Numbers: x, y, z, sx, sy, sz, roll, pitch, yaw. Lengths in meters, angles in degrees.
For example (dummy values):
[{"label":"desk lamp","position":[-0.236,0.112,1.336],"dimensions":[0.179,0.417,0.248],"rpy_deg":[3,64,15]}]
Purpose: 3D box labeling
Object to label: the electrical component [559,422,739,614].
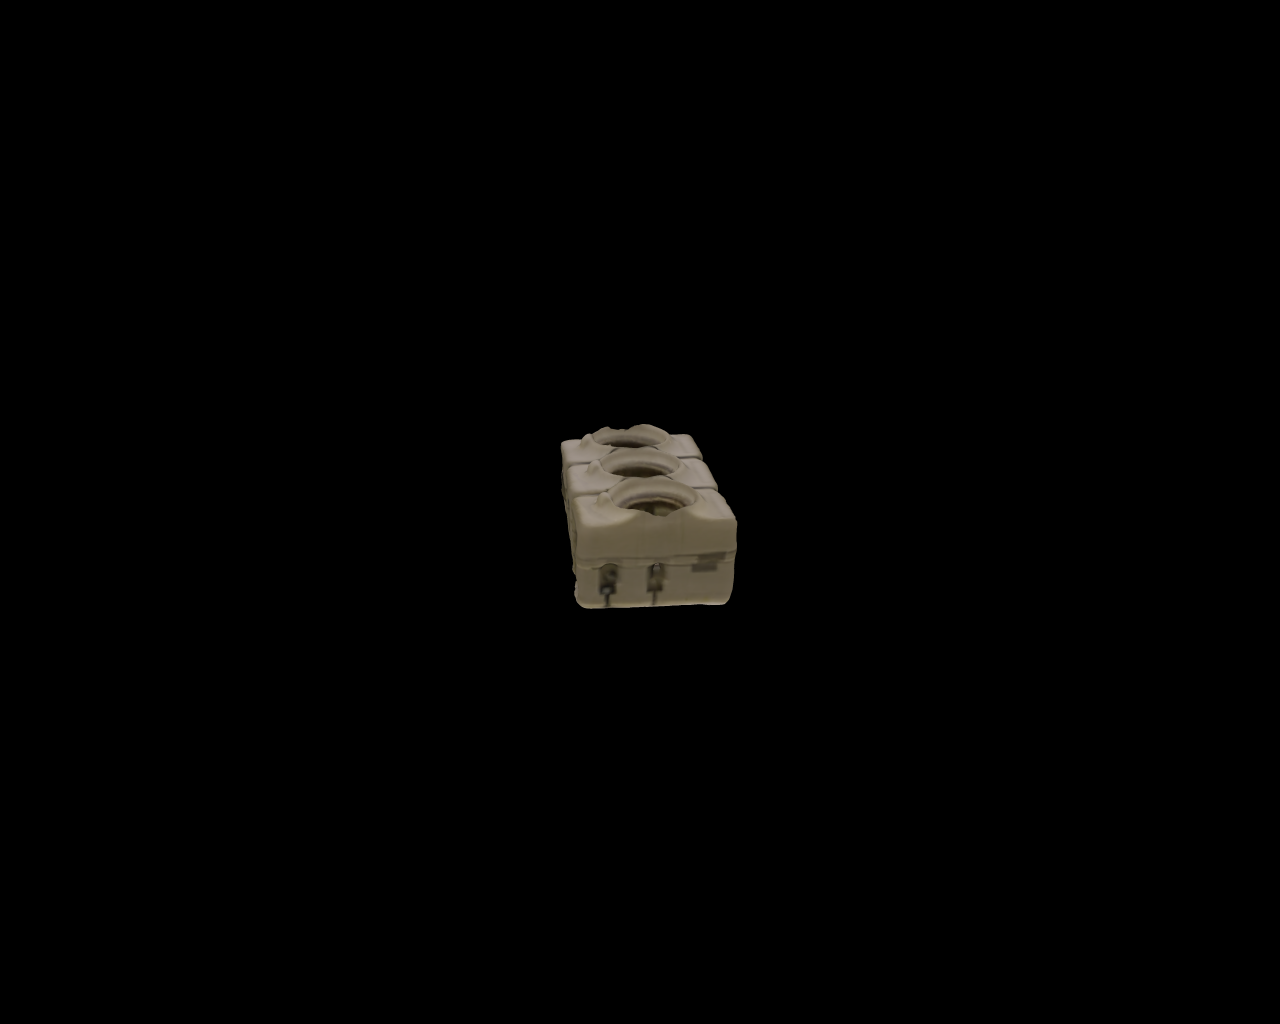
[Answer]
[{"label":"electrical component","position":[0.001,-0.003,0.650],"dimensions":[0.089,0.061,0.150],"rpy_deg":[-3,22,-7]}]
